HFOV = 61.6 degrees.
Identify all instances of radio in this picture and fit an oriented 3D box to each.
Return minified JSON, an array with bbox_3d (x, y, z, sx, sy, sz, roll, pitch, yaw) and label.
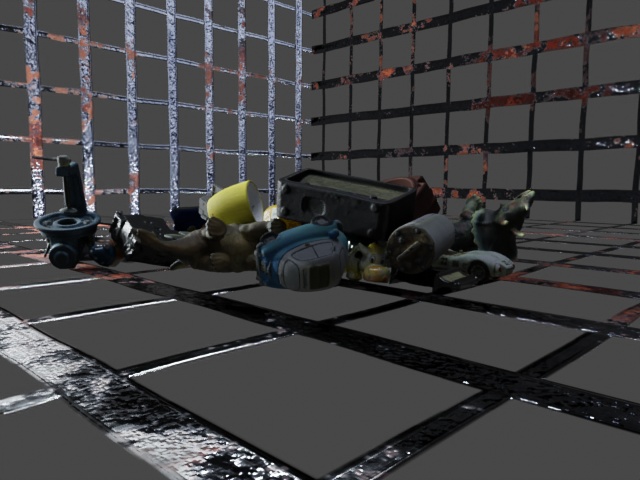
[{"bbox_3d":[0.042,-0.067,0.951,0.230,0.073,0.131,13,22,26],"label":"radio"}]

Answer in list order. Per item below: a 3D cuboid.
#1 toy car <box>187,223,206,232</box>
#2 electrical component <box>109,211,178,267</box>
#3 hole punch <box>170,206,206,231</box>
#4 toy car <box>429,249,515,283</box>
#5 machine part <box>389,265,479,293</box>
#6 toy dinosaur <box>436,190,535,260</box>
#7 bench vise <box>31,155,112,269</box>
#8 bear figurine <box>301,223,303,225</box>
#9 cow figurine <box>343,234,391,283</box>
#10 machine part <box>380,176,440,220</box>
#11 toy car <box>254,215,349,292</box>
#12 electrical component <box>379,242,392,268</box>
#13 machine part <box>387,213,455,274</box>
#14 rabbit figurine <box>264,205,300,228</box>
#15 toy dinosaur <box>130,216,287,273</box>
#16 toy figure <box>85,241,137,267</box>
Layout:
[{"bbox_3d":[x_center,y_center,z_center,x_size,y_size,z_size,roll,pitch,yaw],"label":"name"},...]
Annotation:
[{"bbox_3d":[-0.230,-0.020,1.192,0.089,0.053,0.202,17,22,0],"label":"toy car"},{"bbox_3d":[-0.335,0.000,1.071,0.134,0.058,0.115,11,25,-48],"label":"electrical component"},{"bbox_3d":[-0.308,-0.010,1.298,0.142,0.115,0.092,-6,46,8],"label":"hole punch"},{"bbox_3d":[0.251,0.040,0.978,0.202,0.056,0.073,5,7,43],"label":"toy car"},{"bbox_3d":[0.181,0.061,0.876,0.139,0.039,0.084,8,17,40],"label":"machine part"},{"bbox_3d":[0.280,-0.011,1.205,0.405,0.131,0.192,-11,22,26],"label":"toy dinosaur"},{"bbox_3d":[-0.497,-0.057,1.085,0.129,0.240,0.224,3,22,0],"label":"bench vise"},{"bbox_3d":[0.002,-0.004,1.101,0.132,0.120,0.196,-14,5,-25],"label":"bear figurine"},{"bbox_3d":[0.081,0.023,0.934,0.068,0.098,0.167,5,4,-18],"label":"cow figurine"},{"bbox_3d":[0.148,-0.056,1.209,0.201,0.087,0.201,0,39,52],"label":"machine part"},{"bbox_3d":[-0.016,0.032,0.841,0.162,0.109,0.103,-12,28,-26],"label":"toy car"},{"bbox_3d":[0.127,0.019,1.075,0.102,0.078,0.045,-8,-6,22],"label":"electrical component"},{"bbox_3d":[0.169,0.002,0.882,0.079,0.079,0.243,3,10,23],"label":"machine part"},{"bbox_3d":[-0.070,-0.015,1.377,0.173,0.122,0.162,14,-12,-34],"label":"rabbit figurine"},{"bbox_3d":[-0.150,0.014,0.995,0.199,0.105,0.471,-1,-7,38],"label":"toy dinosaur"},{"bbox_3d":[-0.407,0.023,1.093,0.058,0.064,0.154,39,19,7],"label":"toy figure"}]
